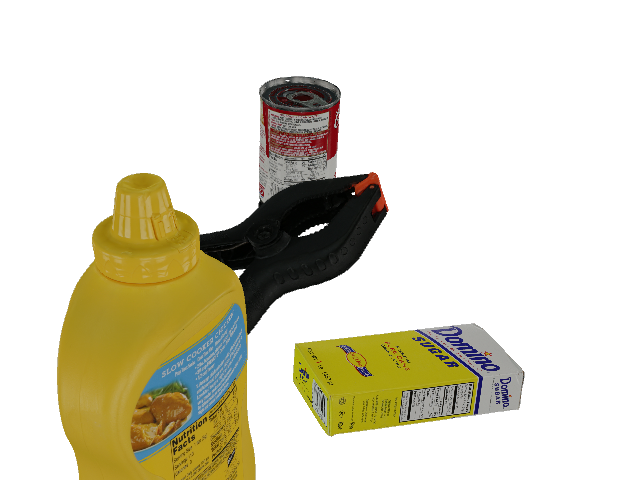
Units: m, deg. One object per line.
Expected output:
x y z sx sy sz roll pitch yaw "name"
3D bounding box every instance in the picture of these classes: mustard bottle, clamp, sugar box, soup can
-0.067 0.061 0.445 0.058 0.192 0.096 17 34 27 "mustard bottle"
-0.032 0.016 0.655 0.171 0.120 0.039 -25 -40 -1 "clamp"
0.074 0.115 0.911 0.176 0.048 0.093 -7 26 -18 "sugar box"
-0.019 -0.079 0.906 0.068 0.102 0.068 2 30 -1 "soup can"

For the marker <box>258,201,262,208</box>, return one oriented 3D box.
-0.052 0.008 1.074 0.020 0.121 0.020 0 38 0 "marker"
